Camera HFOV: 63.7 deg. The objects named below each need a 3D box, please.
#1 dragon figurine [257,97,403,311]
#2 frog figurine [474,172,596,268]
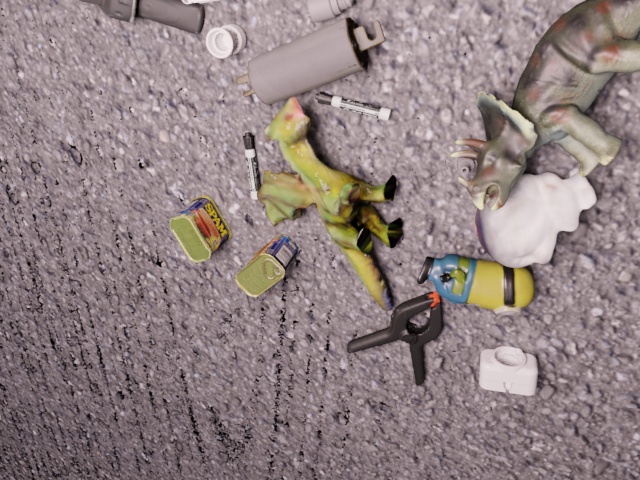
[{"bbox_3d":[0.003,-0.044,0.875,0.244,0.124,0.401,18,135,31],"label":"dragon figurine"},{"bbox_3d":[0.313,-0.031,0.746,0.158,0.124,0.137,-11,94,36],"label":"frog figurine"}]
